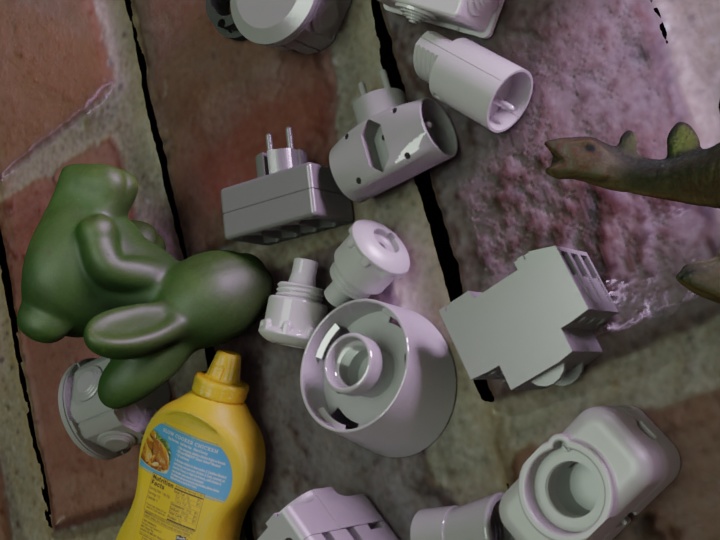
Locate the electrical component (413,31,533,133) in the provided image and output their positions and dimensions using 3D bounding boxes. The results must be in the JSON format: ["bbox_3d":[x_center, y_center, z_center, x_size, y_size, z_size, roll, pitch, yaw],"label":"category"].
[{"bbox_3d":[0.067,-0.126,0.695,0.081,0.043,0.043,36,106,32],"label":"electrical component"}]

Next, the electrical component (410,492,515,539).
[{"bbox_3d":[0.064,0.164,0.671,0.065,0.044,0.044,-16,76,38],"label":"electrical component"}]

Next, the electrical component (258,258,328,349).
[{"bbox_3d":[-0.044,0.023,0.758,0.048,0.048,0.062,6,82,35],"label":"electrical component"}]

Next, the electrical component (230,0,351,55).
[{"bbox_3d":[-0.050,-0.198,0.779,0.080,0.051,0.080,-4,83,35],"label":"electrical component"}]

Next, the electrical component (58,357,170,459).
[{"bbox_3d":[-0.188,0.102,0.830,0.051,0.080,0.080,-23,73,26],"label":"electrical component"}]

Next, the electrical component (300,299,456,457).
[{"bbox_3d":[0.011,0.070,0.718,0.099,0.064,0.099,-16,63,34],"label":"electrical component"}]

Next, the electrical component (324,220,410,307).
[{"bbox_3d":[0.000,0.000,0.730,0.062,0.048,0.048,-48,61,30],"label":"electrical component"}]

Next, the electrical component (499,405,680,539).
[{"bbox_3d":[0.129,0.124,0.617,0.095,0.059,0.053,-51,60,20],"label":"electrical component"}]

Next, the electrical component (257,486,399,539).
[{"bbox_3d":[-0.051,0.218,0.716,0.150,0.089,0.061,-51,60,20],"label":"electrical component"}]

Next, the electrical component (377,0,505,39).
[{"bbox_3d":[0.054,-0.209,0.706,0.100,0.048,0.099,24,99,31],"label":"electrical component"}]

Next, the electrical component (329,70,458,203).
[{"bbox_3d":[0.018,-0.096,0.726,0.077,0.043,0.079,-25,71,31],"label":"electrical component"}]

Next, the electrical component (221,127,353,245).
[{"bbox_3d":[-0.055,-0.064,0.771,0.083,0.047,0.075,-13,78,33],"label":"electrical component"}]
